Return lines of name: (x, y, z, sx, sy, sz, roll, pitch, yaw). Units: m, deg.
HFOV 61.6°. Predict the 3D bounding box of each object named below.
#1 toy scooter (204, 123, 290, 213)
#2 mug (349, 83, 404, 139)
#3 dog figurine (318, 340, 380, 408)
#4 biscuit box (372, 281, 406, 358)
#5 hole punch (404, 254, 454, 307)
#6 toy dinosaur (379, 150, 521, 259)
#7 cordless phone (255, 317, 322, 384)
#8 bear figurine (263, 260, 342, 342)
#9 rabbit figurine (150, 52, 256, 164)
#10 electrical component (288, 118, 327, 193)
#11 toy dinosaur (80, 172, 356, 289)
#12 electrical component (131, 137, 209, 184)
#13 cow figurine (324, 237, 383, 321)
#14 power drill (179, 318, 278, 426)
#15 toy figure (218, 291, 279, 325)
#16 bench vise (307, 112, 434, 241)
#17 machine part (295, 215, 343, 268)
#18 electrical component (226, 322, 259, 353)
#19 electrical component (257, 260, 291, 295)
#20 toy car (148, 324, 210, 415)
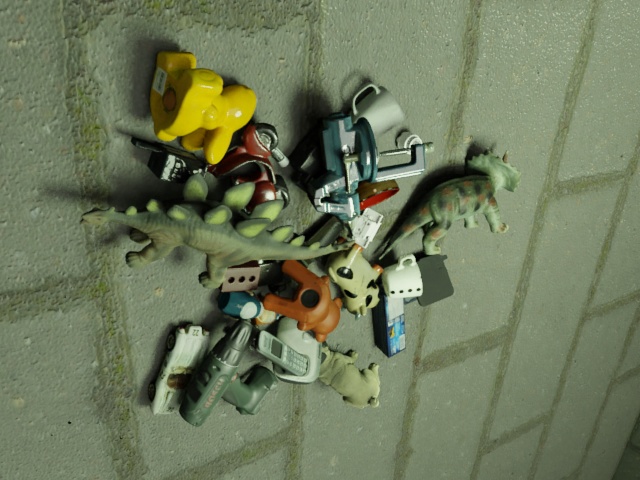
toy scooter: (-0.131, -0.113, 0.958, 0.135, 0.075, 0.183, -19, 127, -14)
mug: (0.094, -0.241, 1.039, 0.107, 0.081, 0.109, -40, 135, 1)
dog figurine: (0.041, 0.311, 1.242, 0.190, 0.173, 0.121, 34, 82, -48)
biscuit box: (0.170, 0.194, 1.332, 0.059, 0.063, 0.202, -23, 125, -23)
hole punch: (0.254, 0.100, 1.333, 0.142, 0.092, 0.115, -16, 88, -21)
toy dinosaur: (0.312, -0.089, 1.249, 0.405, 0.131, 0.192, -19, 111, -20)
cordless phone: (-0.076, 0.211, 1.124, 0.089, 0.147, 0.184, -17, 138, 27)
bear figurine: (-0.023, 0.130, 1.105, 0.120, 0.132, 0.195, -62, 166, -12)
rabbit figurine: (-0.173, -0.206, 0.860, 0.173, 0.122, 0.162, -15, 126, -49)
electrical component: (0.006, -0.150, 1.042, 0.114, 0.058, 0.134, 38, 90, -38)
toy dinosaur: (-0.158, -0.007, 0.920, 0.471, 0.105, 0.198, 11, 139, -36)
electrical component: (-0.249, -0.126, 0.872, 0.119, 0.075, 0.047, 10, 107, -41)
cow figurine: (0.077, 0.095, 1.203, 0.127, 0.086, 0.194, -51, 133, -9)
power drill: (-0.169, 0.281, 1.104, 0.232, 0.086, 0.207, -54, 151, -5)
toy figure: (-0.138, 0.142, 1.102, 0.064, 0.058, 0.154, -41, 137, 25)
bench vise: (0.096, -0.128, 0.986, 0.241, 0.129, 0.223, -11, 101, -9)
machine part: (-0.002, -0.003, 1.128, 0.139, 0.039, 0.084, -41, 125, -7)
electrical component: (-0.156, 0.203, 1.143, 0.063, 0.021, 0.093, -45, 130, -6)
electrical component: (-0.097, 0.064, 1.093, 0.078, 0.045, 0.102, -4, 116, -34)
toy car: (-0.280, 0.257, 1.066, 0.073, 0.056, 0.201, 14, 106, -38)
